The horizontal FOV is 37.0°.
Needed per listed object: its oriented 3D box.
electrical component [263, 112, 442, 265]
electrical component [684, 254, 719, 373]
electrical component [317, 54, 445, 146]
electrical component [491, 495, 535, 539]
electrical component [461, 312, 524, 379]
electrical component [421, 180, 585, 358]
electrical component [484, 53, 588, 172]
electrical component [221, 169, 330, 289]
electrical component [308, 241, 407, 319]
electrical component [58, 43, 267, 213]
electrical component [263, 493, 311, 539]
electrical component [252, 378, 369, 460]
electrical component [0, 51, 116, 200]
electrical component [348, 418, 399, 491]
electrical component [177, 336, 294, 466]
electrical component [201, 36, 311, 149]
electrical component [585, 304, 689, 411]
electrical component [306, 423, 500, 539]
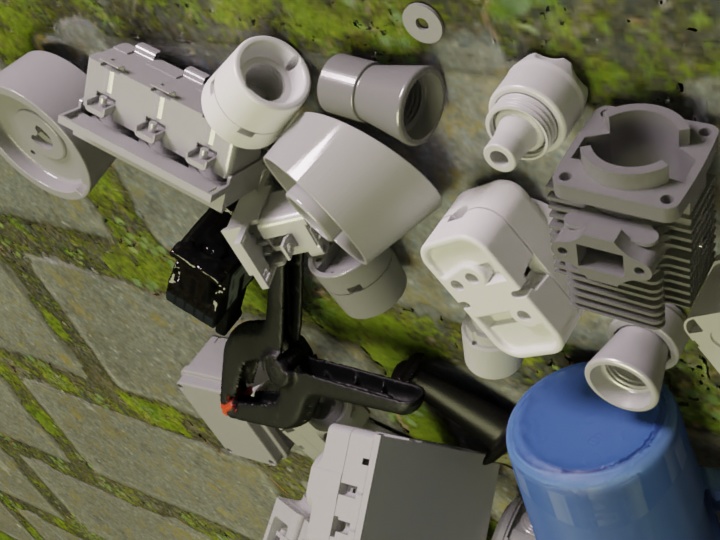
[{"bbox_3d":[-0.008,-0.052,0.649,0.099,0.064,0.099,45,174,6],"label":"electrical component"},{"bbox_3d":[0.228,0.022,0.523,0.078,0.057,0.113,47,148,-17],"label":"electrical component"},{"bbox_3d":[0.009,-0.098,0.601,0.065,0.044,0.044,21,146,33],"label":"electrical component"},{"bbox_3d":[0.136,0.230,0.880,0.051,0.080,0.080,18,145,20],"label":"electrical component"},{"bbox_3d":[0.087,0.038,0.706,0.040,0.040,0.078,20,145,26],"label":"electrical component"},{"bbox_3d":[0.090,-0.003,0.628,0.095,0.059,0.054,48,148,-18],"label":"electrical component"},{"bbox_3d":[0.083,-0.075,0.534,0.043,0.062,0.043,26,148,18],"label":"electrical component"},{"bbox_3d":[-0.051,-0.031,0.726,0.064,0.081,0.042,-11,129,24],"label":"electrical component"},{"bbox_3d":[0.000,0.000,0.730,0.055,0.055,0.047,6,141,41],"label":"electrical component"},{"bbox_3d":[-0.123,-0.097,0.706,0.121,0.079,0.063,28,124,15],"label":"electrical component"},{"bbox_3d":[0.019,0.254,0.957,0.186,0.060,0.105,19,179,-31],"label":"electrical component"},{"bbox_3d":[-0.043,0.117,0.936,0.089,0.050,0.056,44,149,-10],"label":"electrical component"},{"bbox_3d":[-0.225,-0.112,0.799,0.108,0.060,0.108,26,148,18],"label":"electrical component"},{"bbox_3d":[0.032,0.186,0.942,0.096,0.061,0.061,22,146,24],"label":"electrical component"},{"bbox_3d":[-0.108,0.123,1.003,0.078,0.057,0.113,6,138,41],"label":"electrical component"},{"bbox_3d":[-0.061,-0.107,0.647,0.055,0.055,0.047,42,146,-8],"label":"electrical component"},{"bbox_3d":[0.163,0.048,0.627,0.045,0.055,0.045,26,148,18],"label":"electrical component"},{"bbox_3d":[0.034,0.176,0.835,0.062,0.089,0.150,4,170,44],"label":"electrical component"}]
